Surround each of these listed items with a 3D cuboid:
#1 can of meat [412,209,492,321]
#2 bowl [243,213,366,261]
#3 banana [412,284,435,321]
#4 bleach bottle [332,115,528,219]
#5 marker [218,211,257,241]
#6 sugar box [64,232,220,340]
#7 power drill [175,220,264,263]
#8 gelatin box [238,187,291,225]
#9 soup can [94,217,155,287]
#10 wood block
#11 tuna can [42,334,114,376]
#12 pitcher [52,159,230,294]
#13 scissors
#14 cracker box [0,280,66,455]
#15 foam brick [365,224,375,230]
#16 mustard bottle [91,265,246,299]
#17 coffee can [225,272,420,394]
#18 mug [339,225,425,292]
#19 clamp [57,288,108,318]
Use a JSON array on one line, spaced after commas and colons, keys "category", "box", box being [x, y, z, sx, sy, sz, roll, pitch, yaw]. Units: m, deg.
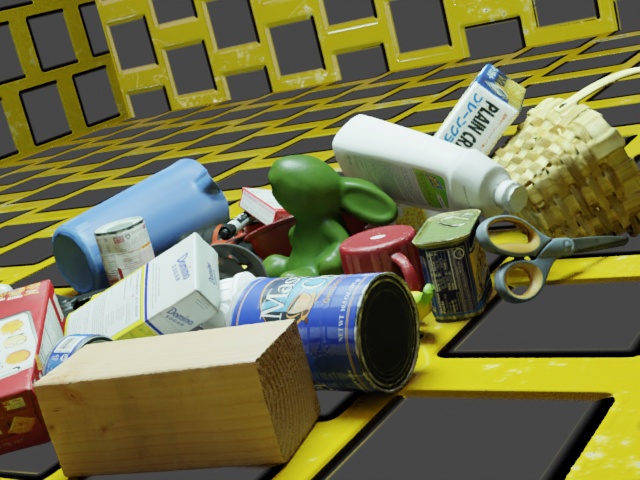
[{"category": "can of meat", "box": [0.135, 0.024, 1.062, 0.057, 0.084, 0.102, -9, 15, 20]}, {"category": "bowl", "box": [-0.009, 0.002, 1.295, 0.162, 0.055, 0.162, -17, -7, -2]}, {"category": "banana", "box": [0.026, 0.073, 1.030, 0.198, 0.069, 0.037, -11, 46, 21]}, {"category": "bleach bottle", "box": [0.125, -0.069, 1.168, 0.068, 0.102, 0.251, -47, 40, -17]}, {"category": "marker", "box": [-0.105, -0.023, 1.393, 0.020, 0.020, 0.121, -9, 12, 18]}, {"category": "sugar box", "box": [-0.181, 0.074, 1.079, 0.176, 0.048, 0.093, -29, 37, 16]}, {"category": "power drill", "box": [-0.144, 0.022, 1.402, 0.185, 0.057, 0.187, -8, 15, 25]}, {"category": "gelatin box", "box": [-0.054, -0.040, 1.401, 0.073, 0.030, 0.089, 2, 20, -38]}, {"category": "soup can", "box": [-0.248, 0.028, 1.390, 0.068, 0.102, 0.068, -14, 14, 3]}, {"category": "wood block", "box": [-0.117, 0.132, 0.883, 0.206, 0.090, 0.090, -9, 15, 22]}, {"category": "tuna can", "box": [-0.218, 0.130, 0.998, 0.034, 0.086, 0.086, -3, 18, 30]}, {"category": "pitcher", "box": [-0.261, -0.009, 1.535, 0.145, 0.149, 0.242, 19, 36, 39]}, {"category": "scissors", "box": [0.239, 0.025, 1.065, 0.201, 0.096, 0.016, 12, -20, -29]}, {"category": "cracker box", "box": [-0.343, 0.136, 1.056, 0.164, 0.072, 0.214, -16, 27, -1]}, {"category": "foam brick", "box": [0.041, -0.026, 1.418, 0.078, 0.053, 0.051, -11, 14, 17]}, {"category": "mustard bottle", "box": [-0.168, 0.066, 1.252, 0.191, 0.058, 0.096, -18, 16, -15]}, {"category": "coffee can", "box": [0.002, 0.081, 0.934, 0.141, 0.103, 0.102, -4, 17, 35]}, {"category": "mug", "box": [0.071, 0.036, 1.084, 0.093, 0.081, 0.117, -18, 14, -15]}, {"category": "clamp", "box": [-0.314, 0.090, 1.344, 0.210, 0.036, 0.164, -12, 18, 16]}]
